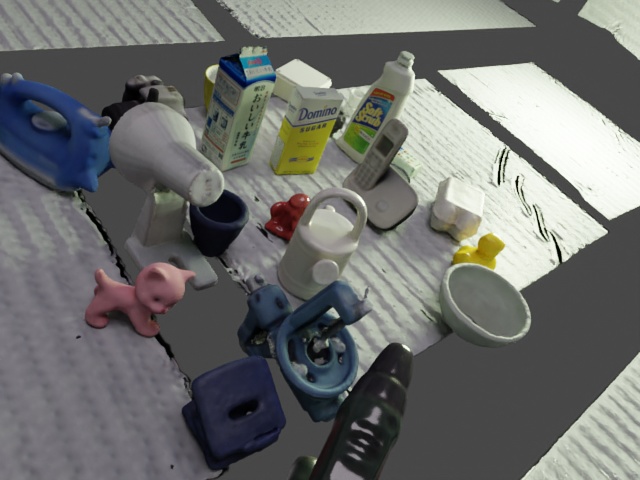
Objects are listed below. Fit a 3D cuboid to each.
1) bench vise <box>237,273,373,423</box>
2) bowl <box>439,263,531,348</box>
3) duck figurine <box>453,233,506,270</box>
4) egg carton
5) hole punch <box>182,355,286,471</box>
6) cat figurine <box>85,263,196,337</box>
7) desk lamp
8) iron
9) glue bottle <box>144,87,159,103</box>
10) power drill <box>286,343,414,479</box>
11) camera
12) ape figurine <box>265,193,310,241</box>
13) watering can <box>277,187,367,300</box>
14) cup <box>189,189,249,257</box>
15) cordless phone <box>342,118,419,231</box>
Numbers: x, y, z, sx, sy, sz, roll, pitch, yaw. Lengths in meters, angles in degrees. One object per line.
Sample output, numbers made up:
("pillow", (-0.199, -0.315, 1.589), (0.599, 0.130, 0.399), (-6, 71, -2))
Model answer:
("bench vise", (-0.026, 0.112, 0.733), (0.207, 0.219, 0.122), (34, 41, 9))
("bowl", (0.269, 0.123, 0.984), (0.168, 0.074, 0.167), (15, 42, -13))
("duck figurine", (0.312, 0.023, 1.102), (0.105, 0.086, 0.077), (-7, 50, -32))
("egg carton", (0.287, -0.066, 1.195), (0.107, 0.069, 0.150), (25, 41, -1))
("hole punch", (-0.098, 0.207, 0.695), (0.109, 0.091, 0.101), (-14, 55, -37))
("cat figurine", (-0.234, 0.065, 0.752), (0.128, 0.117, 0.067), (12, 42, -16))
("desk lamp", (-0.212, -0.060, 0.821), (0.118, 0.213, 0.203), (-19, 57, -39))
("iron", (-0.430, -0.187, 0.897), (0.258, 0.141, 0.119), (29, 41, 4))
("glue bottle", (-0.284, -0.174, 0.935), (0.078, 0.173, 0.037), (24, 41, -2))
("power drill", (0.022, 0.243, 0.629), (0.075, 0.208, 0.230), (29, 41, 4))
("camera", (-0.324, -0.236, 1.034), (0.137, 0.100, 0.143), (-20, 58, -40))
("ape figurine", (-0.045, -0.044, 0.984), (0.076, 0.092, 0.077), (-2, 48, -28))
("watering can", (0.010, 0.004, 0.884), (0.101, 0.194, 0.172), (1, 46, -26))
("cup", (-0.173, -0.029, 0.900), (0.092, 0.095, 0.117), (-19, 57, -39))
("cordless phone", (0.134, -0.124, 1.088), (0.094, 0.185, 0.147), (-22, 60, -41))
